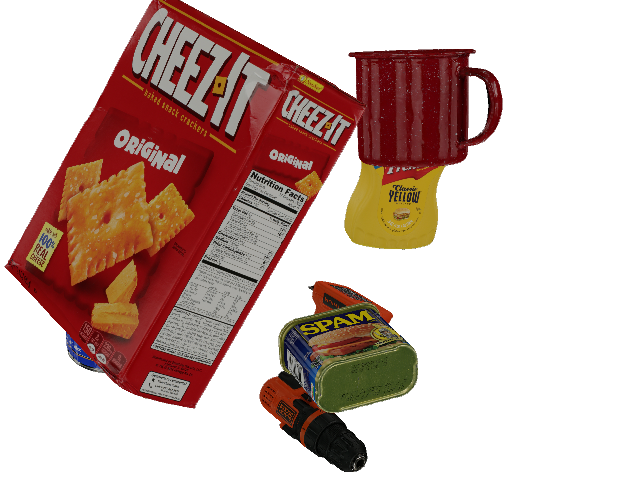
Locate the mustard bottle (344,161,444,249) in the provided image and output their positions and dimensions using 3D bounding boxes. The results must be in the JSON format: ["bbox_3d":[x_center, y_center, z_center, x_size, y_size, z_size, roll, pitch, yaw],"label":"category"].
[{"bbox_3d":[0.085,-0.086,1.098,0.096,0.192,0.058,2,26,-14],"label":"mustard bottle"}]

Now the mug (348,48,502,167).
[{"bbox_3d":[0.078,-0.097,0.778,0.117,0.081,0.093,5,13,31],"label":"mug"}]

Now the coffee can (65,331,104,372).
[{"bbox_3d":[-0.172,0.029,0.920,0.103,0.140,0.103,1,23,-1],"label":"coffee can"}]

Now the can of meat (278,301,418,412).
[{"bbox_3d":[0.025,0.104,0.945,0.102,0.057,0.084,-12,26,-20],"label":"can of meat"}]

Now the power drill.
[{"bbox_3d":[0.015,0.155,1.246,0.057,0.188,0.185,15,10,-43],"label":"power drill"}]

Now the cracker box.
[{"bbox_3d":[-0.093,-0.031,0.666,0.072,0.214,0.164,23,9,-46],"label":"cracker box"}]
